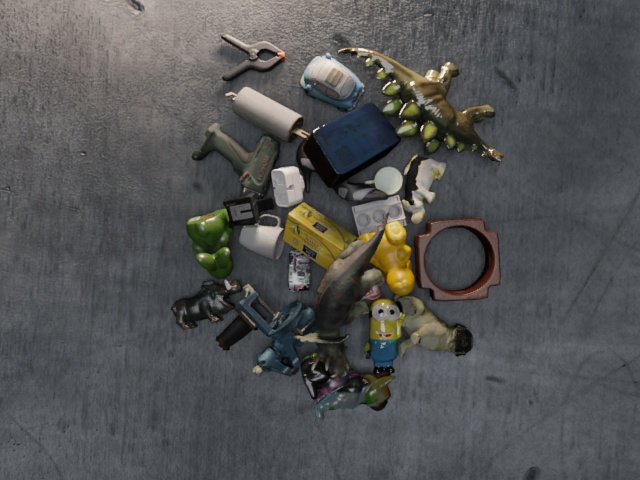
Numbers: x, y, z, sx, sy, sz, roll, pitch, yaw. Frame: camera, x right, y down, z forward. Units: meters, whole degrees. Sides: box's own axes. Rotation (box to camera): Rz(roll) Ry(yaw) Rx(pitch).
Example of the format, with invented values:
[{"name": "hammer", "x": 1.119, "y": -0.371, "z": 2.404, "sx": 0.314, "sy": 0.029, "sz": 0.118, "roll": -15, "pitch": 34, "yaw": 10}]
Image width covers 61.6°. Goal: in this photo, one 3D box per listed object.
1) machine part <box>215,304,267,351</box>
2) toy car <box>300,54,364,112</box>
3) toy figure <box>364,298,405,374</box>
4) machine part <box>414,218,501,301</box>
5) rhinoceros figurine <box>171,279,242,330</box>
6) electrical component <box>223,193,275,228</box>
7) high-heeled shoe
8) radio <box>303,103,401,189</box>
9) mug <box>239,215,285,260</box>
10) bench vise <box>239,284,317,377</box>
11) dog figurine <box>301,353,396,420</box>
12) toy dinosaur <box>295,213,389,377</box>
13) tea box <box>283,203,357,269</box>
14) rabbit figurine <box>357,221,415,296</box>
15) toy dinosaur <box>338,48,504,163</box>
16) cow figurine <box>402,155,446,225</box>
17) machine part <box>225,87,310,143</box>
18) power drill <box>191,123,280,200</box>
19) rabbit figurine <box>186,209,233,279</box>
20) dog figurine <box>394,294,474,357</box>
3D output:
[{"name": "machine part", "x": -0.213, "y": 0.229, "z": 1.403, "sx": 0.084, "sy": 0.039, "sz": 0.139, "roll": 44, "pitch": 91, "yaw": -7}, {"name": "toy car", "x": 0.029, "y": -0.395, "z": 1.347, "sx": 0.162, "sy": 0.103, "sz": 0.109, "roll": 33, "pitch": 93, "yaw": 4}, {"name": "toy figure", "x": 0.154, "y": 0.234, "z": 1.327, "sx": 0.082, "sy": 0.089, "sz": 0.180, "roll": 1, "pitch": 89, "yaw": -25}, {"name": "machine part", "x": 0.342, "y": 0.048, "z": 1.348, "sx": 0.202, "sy": 0.087, "sz": 0.200, "roll": -4, "pitch": 91, "yaw": 1}, {"name": "rhinoceros figurine", "x": -0.289, "y": 0.163, "z": 1.392, "sx": 0.190, "sy": 0.073, "sz": 0.112, "roll": -22, "pitch": 79, "yaw": 5}, {"name": "electrical component", "x": -0.174, "y": -0.076, "z": 1.336, "sx": 0.119, "sy": 0.048, "sz": 0.074, "roll": -6, "pitch": 106, "yaw": 7}, {"name": "high-heeled shoe", "x": 0.056, "y": -0.177, "z": 1.349, "sx": 0.249, "sy": 0.086, "sz": 0.145, "roll": 8, "pitch": 104, "yaw": 16}, {"name": "radio", "x": 0.077, "y": -0.235, "z": 1.307, "sx": 0.229, "sy": 0.073, "sz": 0.131, "roll": -33, "pitch": 85, "yaw": -32}, {"name": "mug", "x": -0.148, "y": -0.012, "z": 1.374, "sx": 0.107, "sy": 0.081, "sz": 0.109, "roll": 12, "pitch": 97, "yaw": 11}, {"name": "bench vise", "x": -0.123, "y": 0.218, "z": 1.347, "sx": 0.223, "sy": 0.129, "sz": 0.240, "roll": -42, "pitch": 102, "yaw": -3}, {"name": "dog figurine", "x": 0.078, "y": 0.353, "z": 1.360, "sx": 0.219, "sy": 0.108, "sz": 0.191, "roll": -20, "pitch": 88, "yaw": -1}, {"name": "toy dinosaur", "x": 0.047, "y": 0.129, "z": 1.236, "sx": 0.131, "sy": 0.192, "sz": 0.404, "roll": 25, "pitch": 121, "yaw": 21}, {"name": "tea box", "x": -0.003, "y": -0.004, "z": 1.332, "sx": 0.170, "sy": 0.068, "sz": 0.098, "roll": 32, "pitch": 136, "yaw": 17}, {"name": "rabbit figurine", "x": 0.176, "y": 0.062, "z": 1.322, "sx": 0.122, "sy": 0.162, "sz": 0.173, "roll": -24, "pitch": 68, "yaw": 3}, {"name": "toy dinosaur", "x": 0.258, "y": -0.337, "z": 1.308, "sx": 0.471, "sy": 0.105, "sz": 0.198, "roll": 42, "pitch": 75, "yaw": 0}, {"name": "cow figurine", "x": 0.246, "y": -0.127, "z": 1.358, "sx": 0.098, "sy": 0.068, "sz": 0.167, "roll": 23, "pitch": 89, "yaw": 8}, {"name": "machine part", "x": -0.131, "y": -0.315, "z": 1.357, "sx": 0.243, "sy": 0.079, "sz": 0.079, "roll": 30, "pitch": 92, "yaw": 12}, {"name": "power drill", "x": -0.220, "y": -0.185, "z": 1.374, "sx": 0.207, "sy": 0.086, "sz": 0.232, "roll": 31, "pitch": 97, "yaw": 6}, {"name": "rabbit figurine", "x": -0.260, "y": 0.021, "z": 1.358, "sx": 0.121, "sy": 0.159, "sz": 0.170, "roll": -18, "pitch": 106, "yaw": -7}, {"name": "dog figurine", "x": 0.286, "y": 0.211, "z": 1.364, "sx": 0.190, "sy": 0.121, "sz": 0.172, "roll": 2, "pitch": 68, "yaw": -24}]
